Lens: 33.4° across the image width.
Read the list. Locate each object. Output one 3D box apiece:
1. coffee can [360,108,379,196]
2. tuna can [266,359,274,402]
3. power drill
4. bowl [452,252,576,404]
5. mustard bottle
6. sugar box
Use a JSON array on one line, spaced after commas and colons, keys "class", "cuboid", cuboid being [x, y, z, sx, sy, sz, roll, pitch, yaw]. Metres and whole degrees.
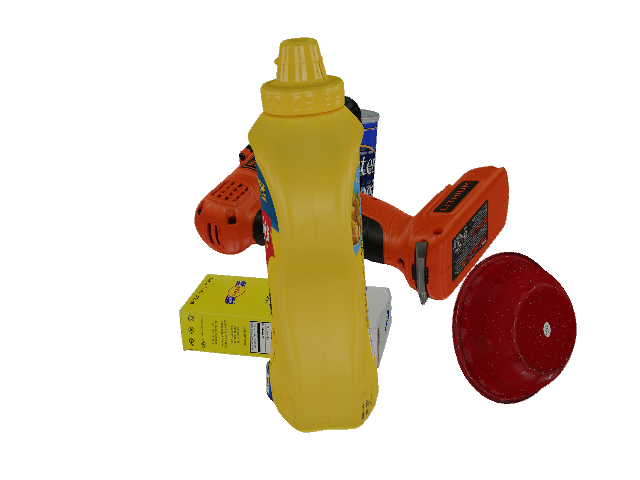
[{"class": "coffee can", "cuboid": [0.006, -0.067, 1.123, 0.103, 0.140, 0.103, 3, 13, -1]}, {"class": "tuna can", "cuboid": [-0.017, 0.152, 1.163, 0.086, 0.034, 0.086, 2, 14, -1]}, {"class": "power drill", "cuboid": [0.032, -0.036, 0.748, 0.188, 0.057, 0.184, 16, 44, 29]}, {"class": "bowl", "cuboid": [0.215, 0.092, 1.112, 0.161, 0.162, 0.055, 0, -2, -34]}, {"class": "mustard bottle", "cuboid": [-0.004, -0.006, 0.545, 0.058, 0.192, 0.096, -4, 19, 0]}, {"class": "sugar box", "cuboid": [-0.028, 0.069, 0.951, 0.176, 0.048, 0.093, 1, 20, 10]}]
